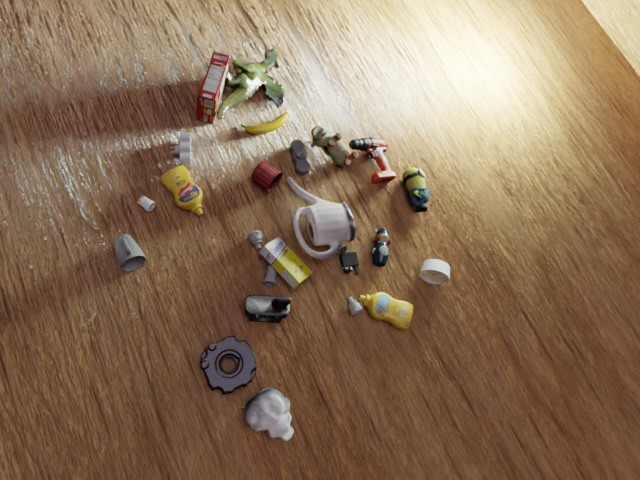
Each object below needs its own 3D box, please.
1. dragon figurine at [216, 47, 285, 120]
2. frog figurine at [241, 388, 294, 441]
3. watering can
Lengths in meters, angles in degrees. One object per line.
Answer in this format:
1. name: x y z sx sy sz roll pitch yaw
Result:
1. dragon figurine: -0.248 -0.598 2.015 0.242 0.120 0.418 17 66 -15
2. frog figurine: -0.145 0.534 1.549 0.139 0.120 0.161 -20 61 -40
3. watering can: 0.006 -0.093 1.858 0.225 0.102 0.354 -7 64 -17
